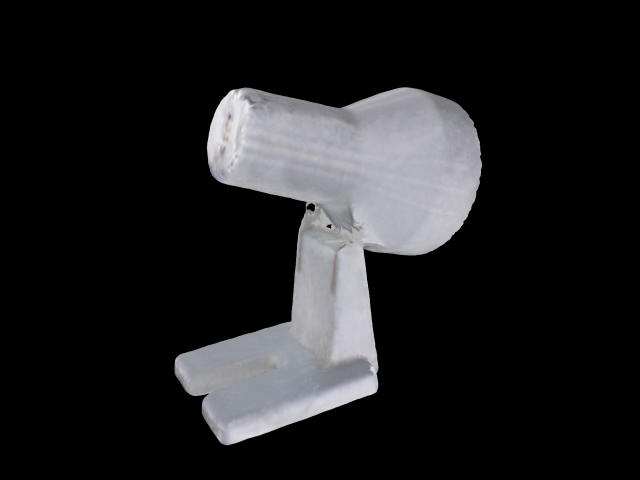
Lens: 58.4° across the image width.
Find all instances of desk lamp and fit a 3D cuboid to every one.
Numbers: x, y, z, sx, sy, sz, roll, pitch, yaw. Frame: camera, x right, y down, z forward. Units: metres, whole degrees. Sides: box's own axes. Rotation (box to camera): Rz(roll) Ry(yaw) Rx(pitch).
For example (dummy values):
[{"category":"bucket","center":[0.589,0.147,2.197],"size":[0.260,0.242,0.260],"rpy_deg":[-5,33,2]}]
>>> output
[{"category":"desk lamp","center":[0.004,0.001,0.400],"size":[0.204,0.214,0.117],"rpy_deg":[-12,23,-31]}]
